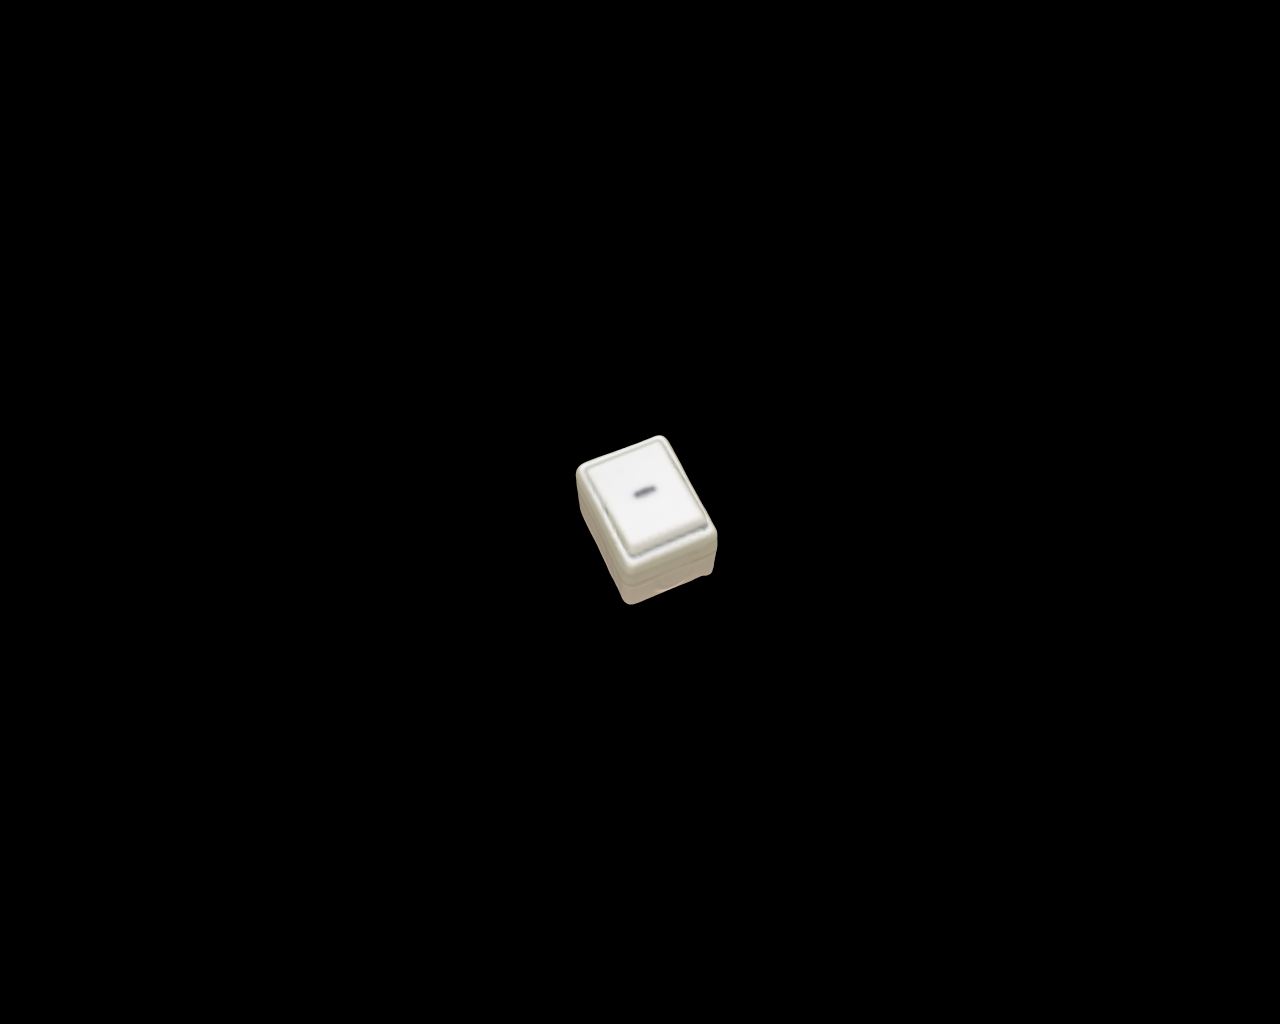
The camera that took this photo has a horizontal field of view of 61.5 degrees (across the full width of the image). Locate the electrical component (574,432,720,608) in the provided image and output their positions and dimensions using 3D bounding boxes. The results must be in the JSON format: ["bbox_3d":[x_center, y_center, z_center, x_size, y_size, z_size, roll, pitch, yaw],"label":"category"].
[{"bbox_3d":[0.001,-0.003,0.650,0.062,0.096,0.061,-21,-28,-12],"label":"electrical component"}]
